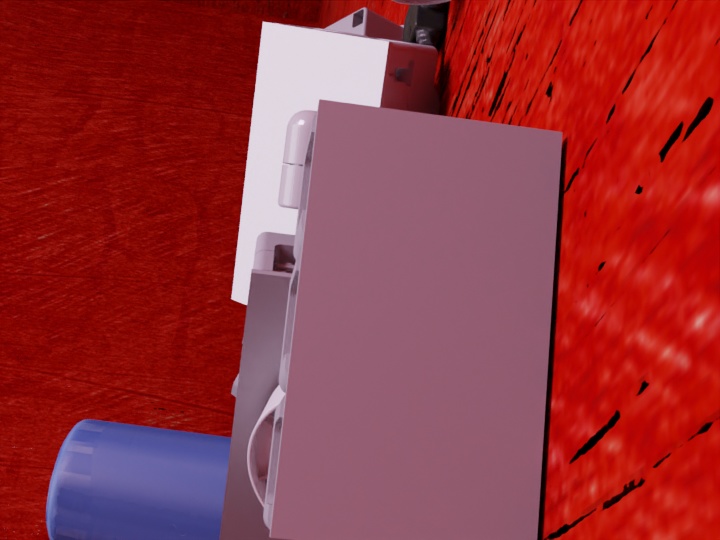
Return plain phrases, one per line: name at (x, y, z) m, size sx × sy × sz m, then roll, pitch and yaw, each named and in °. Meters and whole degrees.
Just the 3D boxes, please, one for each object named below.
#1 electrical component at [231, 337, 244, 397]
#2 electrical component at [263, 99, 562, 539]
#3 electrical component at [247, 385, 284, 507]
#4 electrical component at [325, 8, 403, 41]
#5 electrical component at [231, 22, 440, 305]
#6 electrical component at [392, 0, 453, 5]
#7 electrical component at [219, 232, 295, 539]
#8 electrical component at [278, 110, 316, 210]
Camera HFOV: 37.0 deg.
electrical component at (-0.053, 0.063, 0.945) m, size 0.105 × 0.060 × 0.186 m, roll -51°, pitch -10°, yaw -33°
electrical component at (0.018, 0.024, 0.392) m, size 0.061 × 0.089 × 0.150 m, roll 121°, pitch 155°, yaw -77°
electrical component at (-0.009, 0.099, 0.566) m, size 0.064 × 0.099 × 0.099 m, roll -80°, pitch 0°, yaw -66°
electrical component at (-0.014, -0.135, 0.855) m, size 0.109 × 0.056 × 0.108 m, roll -15°, pitch 64°, yaw 48°
electrical component at (-0.016, -0.059, 0.701) m, size 0.060 × 0.105 × 0.186 m, roll -8°, pitch -69°, yaw -49°
electrical component at (0.038, -0.192, 0.648) m, size 0.048 × 0.066 × 0.055 m, roll -3°, pitch -88°, yaw -61°
electrical component at (-0.019, 0.076, 0.628) m, size 0.060 × 0.105 × 0.186 m, roll -94°, pitch 12°, yaw -63°
electrical component at (0.005, -0.059, 0.604) m, size 0.054 × 0.095 × 0.059 m, roll -136°, pitch 53°, yaw -83°
